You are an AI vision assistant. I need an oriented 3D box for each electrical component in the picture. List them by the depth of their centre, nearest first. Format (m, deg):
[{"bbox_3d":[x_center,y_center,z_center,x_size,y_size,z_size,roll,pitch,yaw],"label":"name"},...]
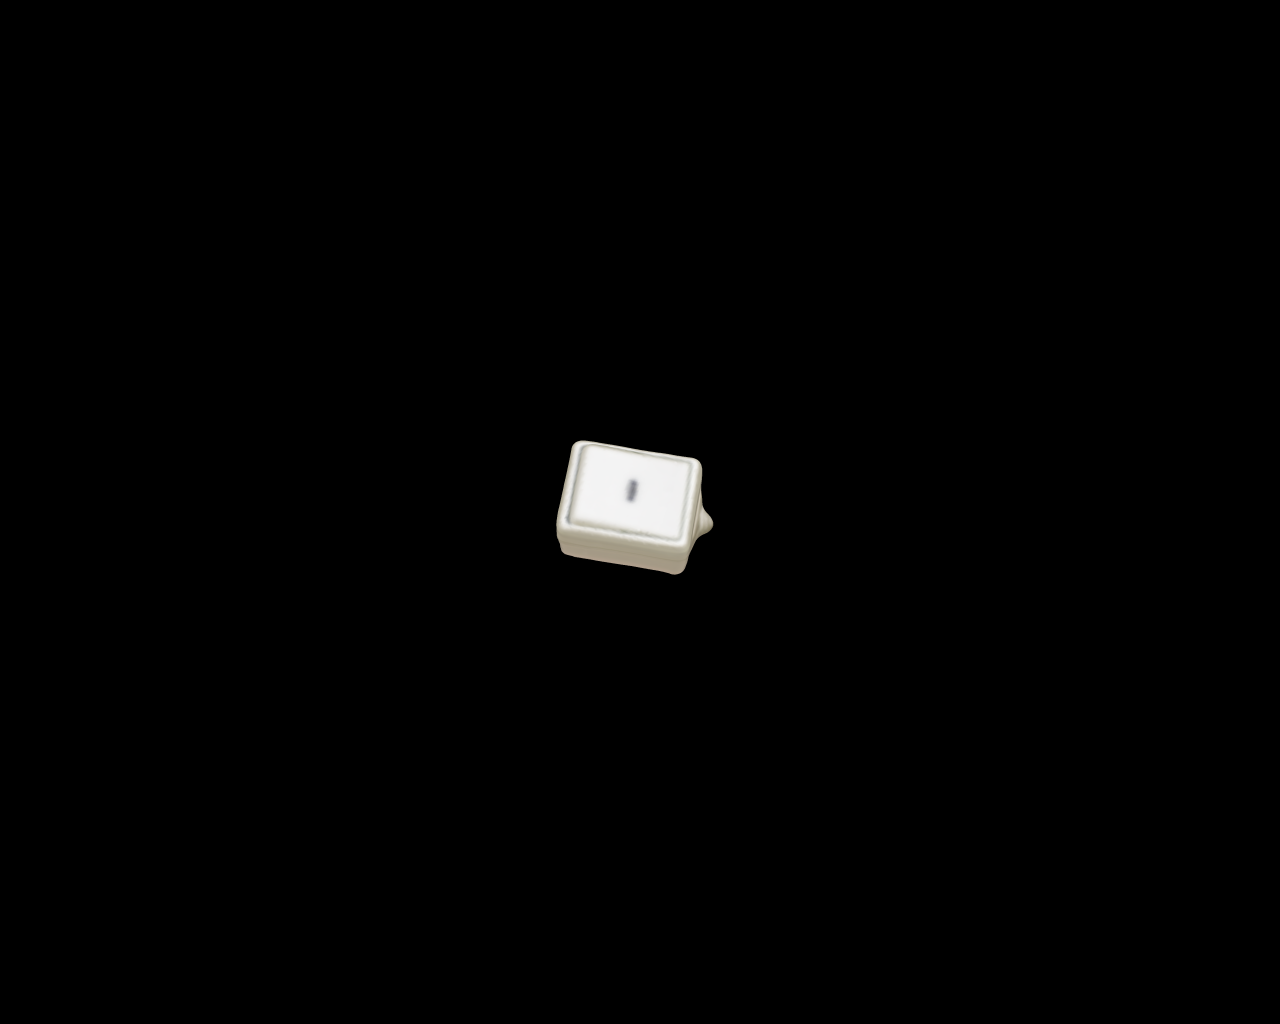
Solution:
[{"bbox_3d":[0.001,-0.003,0.650,0.096,0.062,0.061,10,-19,3],"label":"electrical component"}]
